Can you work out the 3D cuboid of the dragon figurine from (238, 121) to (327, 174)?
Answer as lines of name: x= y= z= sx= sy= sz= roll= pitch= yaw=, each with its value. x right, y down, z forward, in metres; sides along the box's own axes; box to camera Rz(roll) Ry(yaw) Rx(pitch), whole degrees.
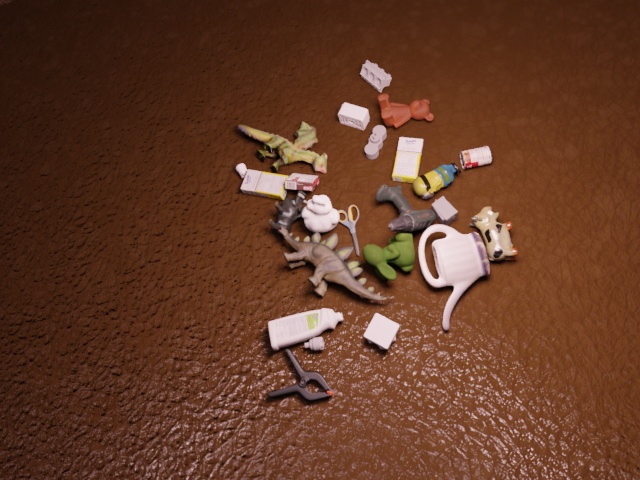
dragon figurine: x=-0.125 y=-0.395 z=2.071 sx=0.245 sy=0.119 sz=0.415 roll=-32 pitch=64 yaw=-23

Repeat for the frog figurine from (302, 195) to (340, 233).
frog figurine: x=0.006 y=-0.093 z=1.842 sx=0.137 sy=0.157 sz=0.124 roll=17 pitch=74 yaw=-5

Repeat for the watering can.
watering can: x=0.456 y=0.108 z=1.708 sx=0.224 sy=0.103 sz=0.351 roll=-14 pitch=76 yaw=5
